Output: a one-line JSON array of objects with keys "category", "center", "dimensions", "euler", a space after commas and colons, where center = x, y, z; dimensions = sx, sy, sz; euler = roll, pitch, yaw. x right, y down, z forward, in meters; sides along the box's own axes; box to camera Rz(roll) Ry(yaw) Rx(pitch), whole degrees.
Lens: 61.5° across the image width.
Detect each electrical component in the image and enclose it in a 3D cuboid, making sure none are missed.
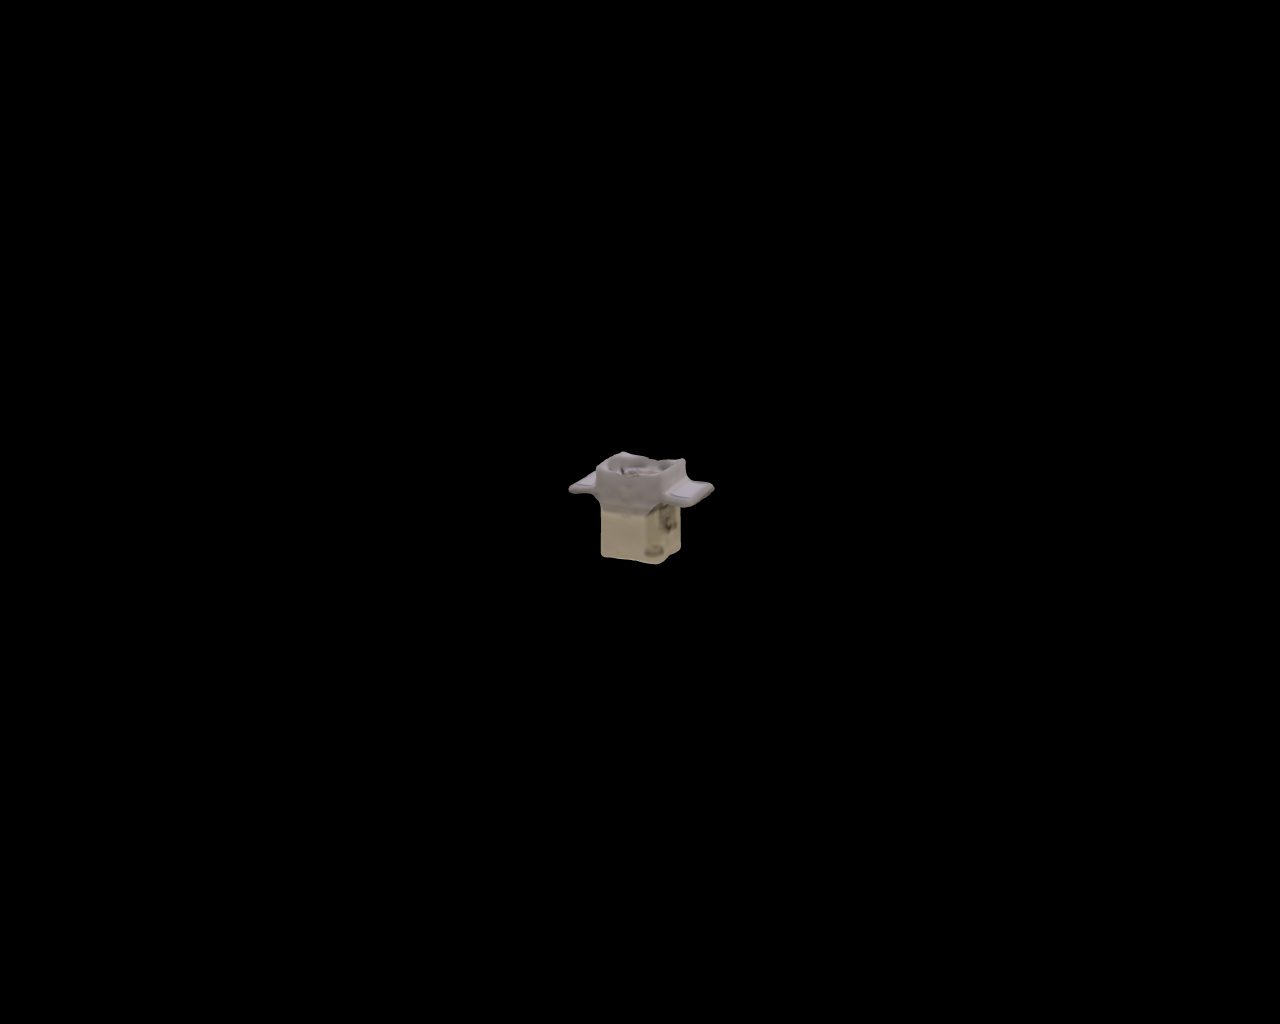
[{"category": "electrical component", "center": [0.001, -0.003, 0.650], "dimensions": [0.081, 0.063, 0.042], "euler": [8, 20, 24]}]
